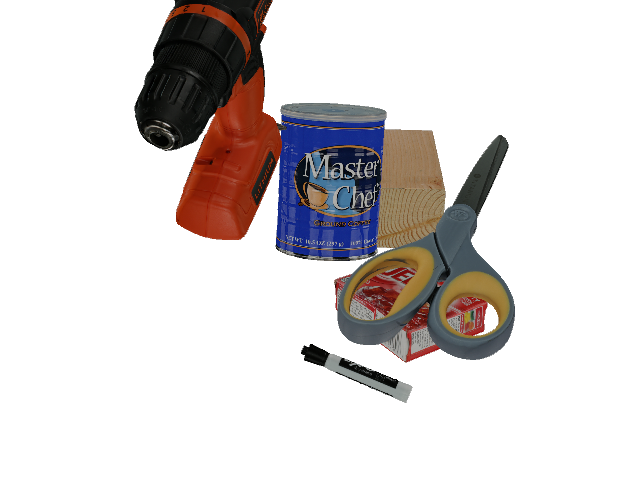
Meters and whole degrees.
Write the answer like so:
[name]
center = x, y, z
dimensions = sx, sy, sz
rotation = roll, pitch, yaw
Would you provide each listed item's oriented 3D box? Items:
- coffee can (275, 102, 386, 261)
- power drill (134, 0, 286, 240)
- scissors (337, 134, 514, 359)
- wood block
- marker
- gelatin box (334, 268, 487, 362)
[coffee can]
center = 0.009, -0.060, 1.047
dimensions = 0.103, 0.140, 0.103
rotation = 3, 13, -1
[power drill]
center = -0.064, -0.084, 0.678
dimensions = 0.057, 0.184, 0.188
rotation = 16, -36, 7
[scissors]
center = 0.088, 0.001, 0.577
dimensions = 0.096, 0.016, 0.201
rotation = 25, 45, 29
[wood block]
center = 0.117, -0.075, 1.481
dimensions = 0.091, 0.090, 0.206
rotation = 2, 28, 0
[marker]
center = 0.036, 0.137, 1.110
dimensions = 0.121, 0.020, 0.020
rotation = 22, 3, 8
[gelatin box]
center = 0.064, 0.046, 0.772
dimensions = 0.073, 0.030, 0.089
rotation = -17, 32, -30
